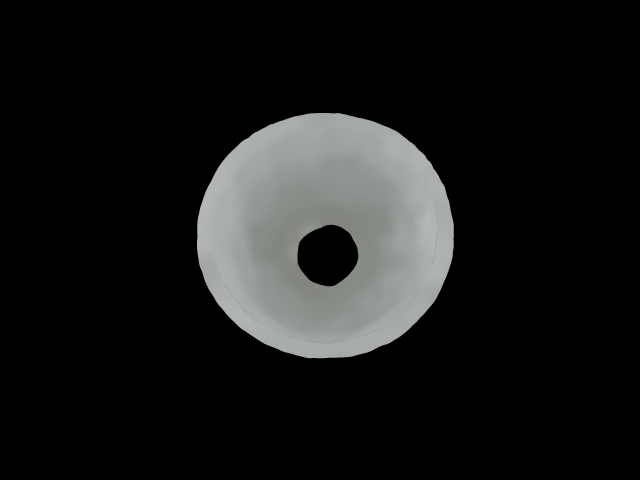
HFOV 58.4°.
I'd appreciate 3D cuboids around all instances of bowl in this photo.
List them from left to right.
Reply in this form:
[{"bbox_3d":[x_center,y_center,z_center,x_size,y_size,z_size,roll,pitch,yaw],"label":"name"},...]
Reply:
[{"bbox_3d":[0.004,0.001,0.400,0.167,0.075,0.167,0,74,0],"label":"bowl"}]
